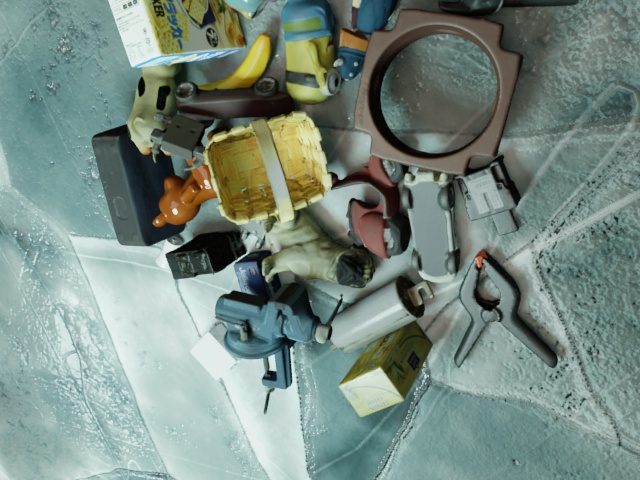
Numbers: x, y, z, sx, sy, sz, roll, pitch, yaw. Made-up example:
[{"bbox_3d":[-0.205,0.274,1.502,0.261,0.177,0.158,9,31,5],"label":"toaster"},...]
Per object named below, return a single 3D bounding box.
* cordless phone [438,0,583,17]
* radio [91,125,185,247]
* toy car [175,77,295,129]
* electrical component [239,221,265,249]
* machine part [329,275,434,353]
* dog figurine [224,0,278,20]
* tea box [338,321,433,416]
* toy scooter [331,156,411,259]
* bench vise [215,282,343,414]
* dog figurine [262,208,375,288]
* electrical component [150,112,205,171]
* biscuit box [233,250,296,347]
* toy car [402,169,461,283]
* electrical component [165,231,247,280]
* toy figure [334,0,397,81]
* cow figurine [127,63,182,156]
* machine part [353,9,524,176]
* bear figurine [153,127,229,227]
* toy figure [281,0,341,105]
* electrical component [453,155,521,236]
[{"bbox_3d":[0.241,-0.356,0.666,0.184,0.089,0.146,5,114,13],"label":"cordless phone"},{"bbox_3d":[-0.347,-0.105,1.037,0.073,0.131,0.229,0,111,26],"label":"radio"},{"bbox_3d":[-0.141,-0.229,0.891,0.202,0.053,0.089,-2,152,12],"label":"toy car"},{"bbox_3d":[-0.119,-0.031,1.016,0.063,0.021,0.094,32,121,12],"label":"electrical component"},{"bbox_3d":[0.095,0.133,0.941,0.243,0.079,0.079,-36,92,35],"label":"machine part"},{"bbox_3d":[-0.138,-0.434,0.767,0.219,0.191,0.108,36,131,-9],"label":"dog figurine"},{"bbox_3d":[0.115,0.211,0.908,0.098,0.169,0.068,-35,93,36],"label":"tea box"},{"bbox_3d":[0.076,-0.060,0.870,0.135,0.075,0.183,5,110,25],"label":"toy scooter"},{"bbox_3d":[-0.077,0.183,0.959,0.224,0.129,0.240,4,119,12],"label":"bench vise"},{"bbox_3d":[-0.002,0.000,0.942,0.191,0.121,0.172,-1,88,-2],"label":"dog figurine"},{"bbox_3d":[-0.227,-0.157,0.870,0.102,0.078,0.045,15,150,-6],"label":"electrical component"},{"bbox_3d":[-0.105,0.123,1.051,0.059,0.063,0.202,-8,107,28],"label":"biscuit box"},{"bbox_3d":[0.175,-0.021,0.835,0.074,0.056,0.201,2,122,27],"label":"toy car"},{"bbox_3d":[-0.230,0.028,1.044,0.134,0.115,0.058,-7,105,28],"label":"electrical component"},{"bbox_3d":[0.066,-0.307,0.778,0.064,0.058,0.154,24,119,-6],"label":"toy figure"},{"bbox_3d":[-0.288,-0.257,0.938,0.086,0.127,0.195,9,80,5],"label":"cow figurine"},{"bbox_3d":[0.158,-0.200,0.738,0.201,0.087,0.201,15,108,14],"label":"machine part"},{"bbox_3d":[-0.239,-0.108,0.993,0.196,0.120,0.131,-19,98,38],"label":"bear figurine"},{"bbox_3d":[-0.017,-0.297,0.815,0.089,0.082,0.180,6,118,37],"label":"toy figure"},{"bbox_3d":[0.254,-0.058,0.795,0.075,0.048,0.119,-15,101,32],"label":"electrical component"}]
